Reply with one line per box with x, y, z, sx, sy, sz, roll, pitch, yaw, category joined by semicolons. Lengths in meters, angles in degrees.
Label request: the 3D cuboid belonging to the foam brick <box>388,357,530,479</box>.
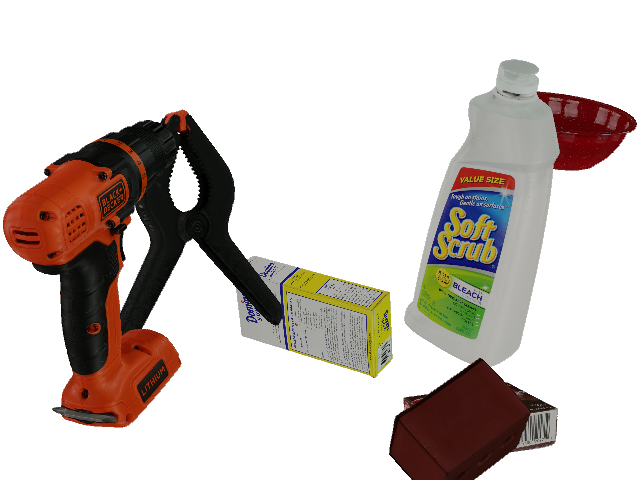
0.091;0.127;0.706;0.078;0.053;0.051;-31;58;-24;foam brick

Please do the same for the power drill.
-0.146;0.021;0.756;0.057;0.188;0.184;4;25;22;power drill

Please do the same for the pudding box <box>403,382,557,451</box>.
0.143;0.163;0.967;0.113;0.039;0.090;-3;10;-20;pudding box

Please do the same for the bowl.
0.264;-0.118;1.184;0.162;0.055;0.162;5;23;-2;bowl

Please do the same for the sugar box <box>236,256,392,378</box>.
-0.008;0.081;1.169;0.176;0.093;0.048;17;37;30;sugar box

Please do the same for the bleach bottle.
0.131;-0.024;0.853;0.103;0.251;0.067;30;40;35;bleach bottle

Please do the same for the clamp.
-0.107;-0.008;0.942;0.164;0.210;0.036;-1;0;-33;clamp
